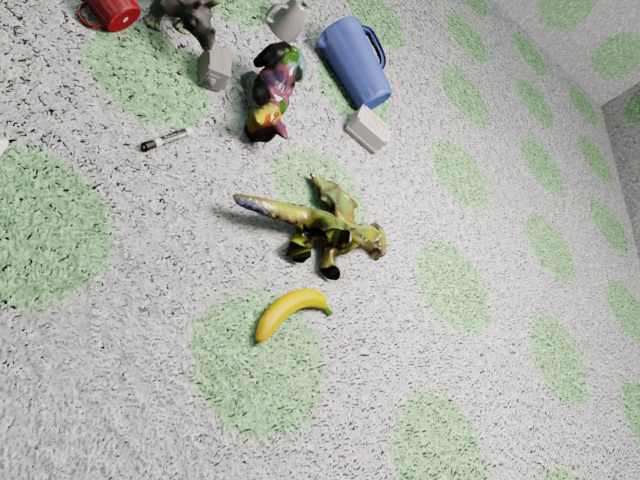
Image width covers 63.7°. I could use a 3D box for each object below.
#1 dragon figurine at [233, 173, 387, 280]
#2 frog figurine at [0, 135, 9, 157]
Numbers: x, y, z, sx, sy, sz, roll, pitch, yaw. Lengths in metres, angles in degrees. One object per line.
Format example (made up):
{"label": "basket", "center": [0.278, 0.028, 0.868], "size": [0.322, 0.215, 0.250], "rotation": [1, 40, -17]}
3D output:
{"label": "dragon figurine", "center": [0.003, -0.056, 1.120], "size": [0.407, 0.120, 0.249], "rotation": [32, 30, -22]}
{"label": "frog figurine", "center": [-0.528, -0.162, 0.711], "size": [0.138, 0.123, 0.158], "rotation": [-41, 104, -14]}
